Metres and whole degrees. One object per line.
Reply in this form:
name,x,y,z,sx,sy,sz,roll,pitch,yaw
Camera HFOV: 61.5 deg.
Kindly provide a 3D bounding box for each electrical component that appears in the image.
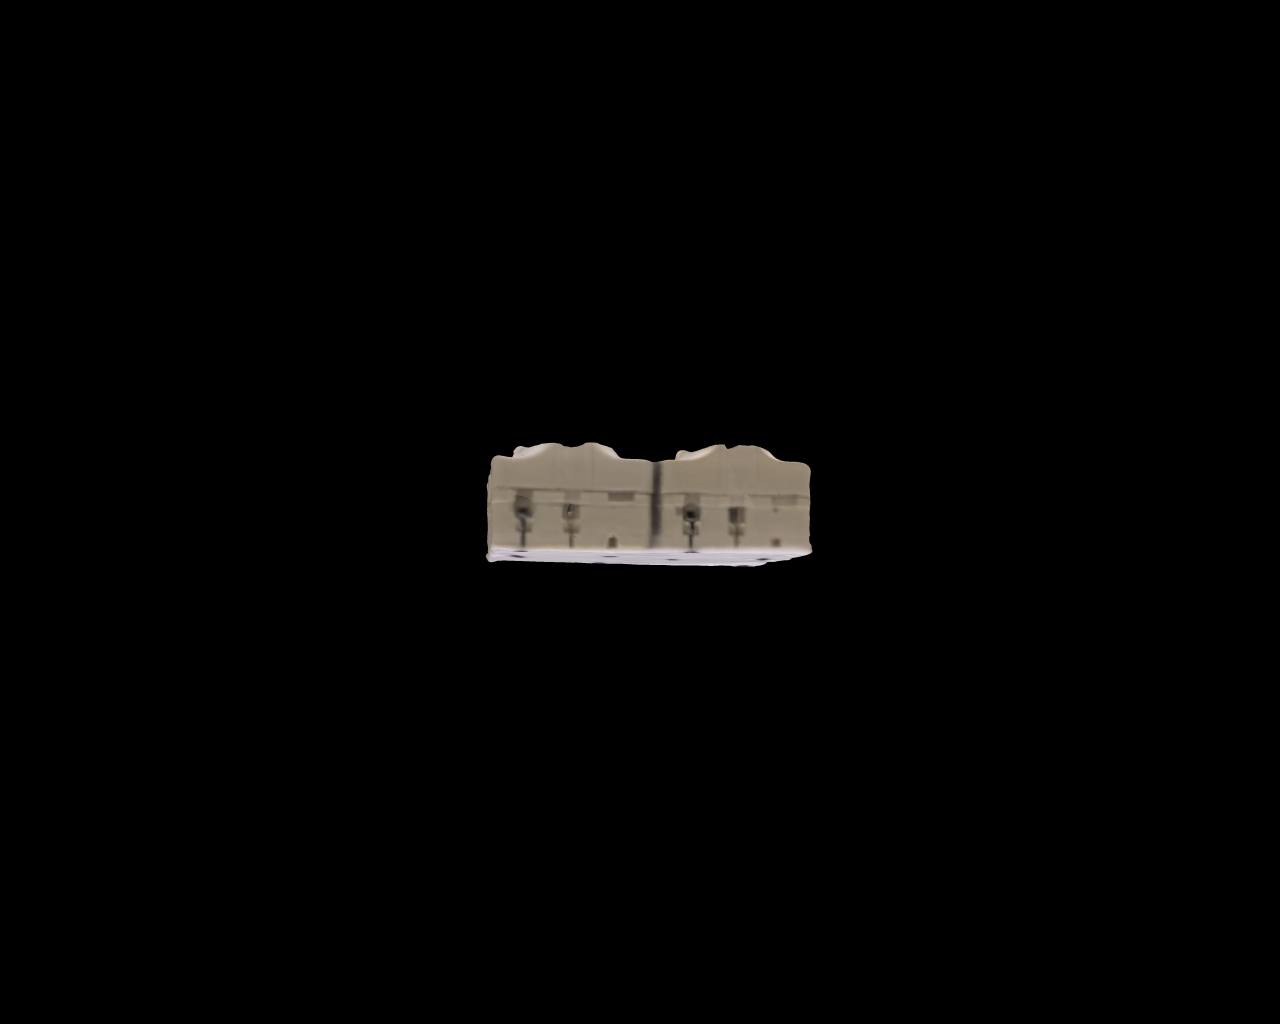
electrical component,0.001,-0.003,0.650,0.186,0.060,0.105,1,-7,-9
